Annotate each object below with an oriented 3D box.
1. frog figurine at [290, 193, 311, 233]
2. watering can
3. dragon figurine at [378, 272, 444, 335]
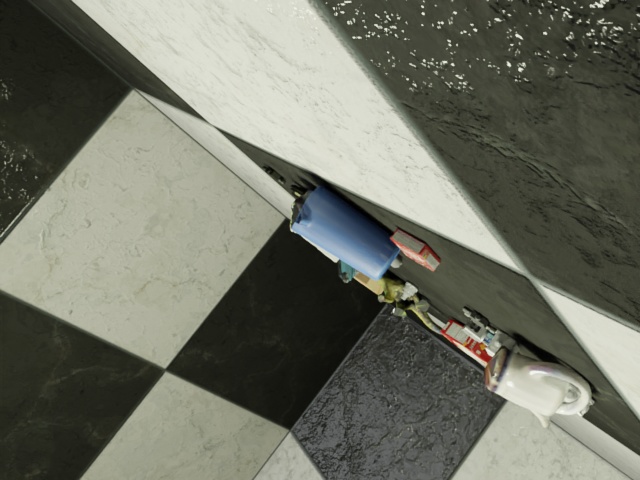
[{"bbox_3d":[0.004,-0.071,1.416,0.135,0.160,0.124,-43,60,57],"label":"frog figurine"},{"bbox_3d":[0.501,0.362,1.232,0.225,0.106,0.339,22,150,18],"label":"watering can"},{"bbox_3d":[0.313,0.200,1.981,0.406,0.121,0.247,41,-167,-20],"label":"dragon figurine"}]
